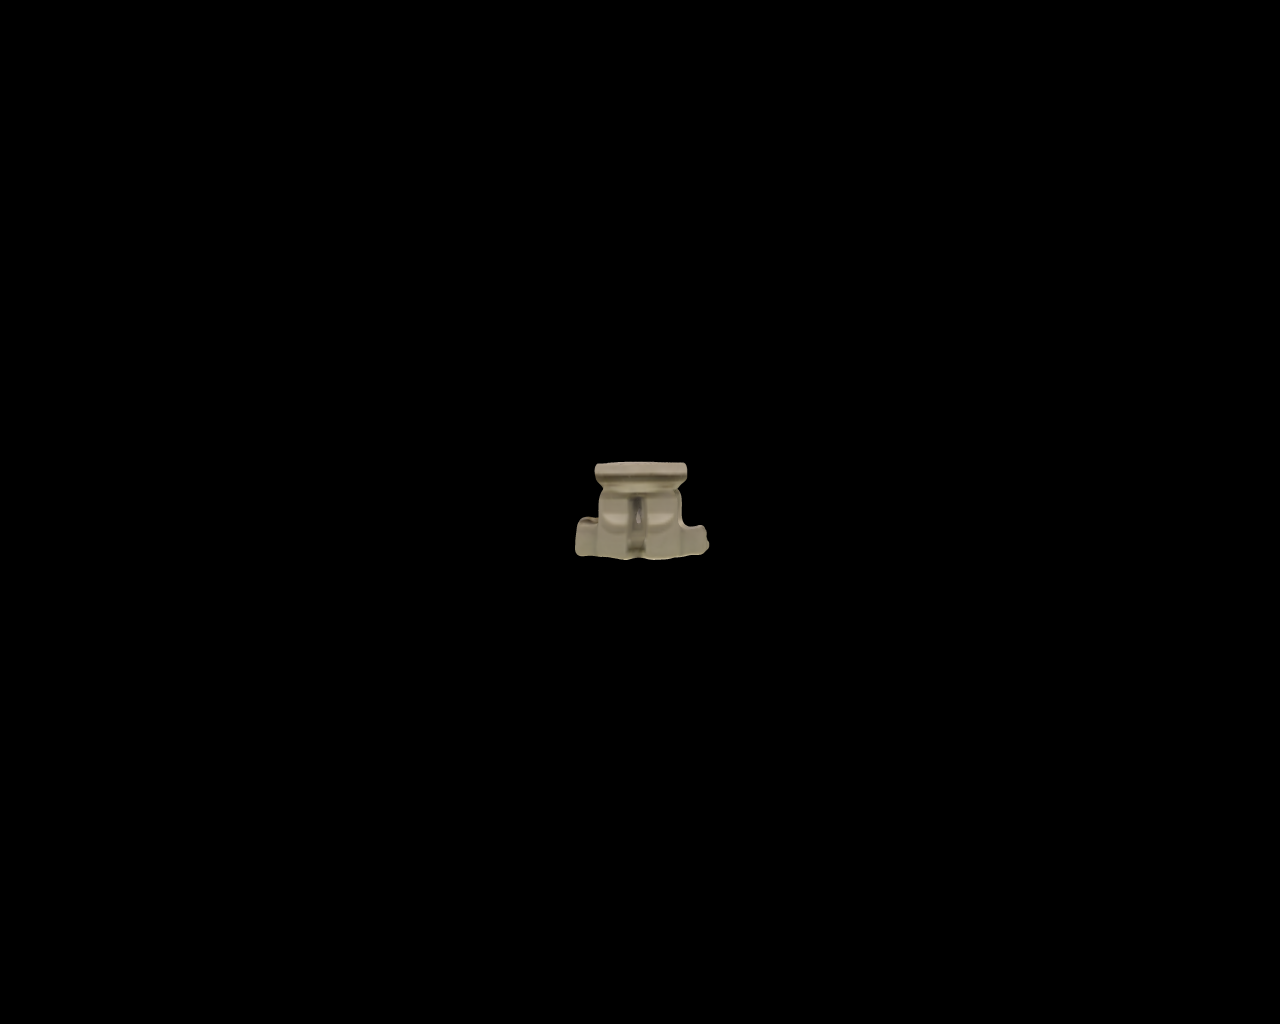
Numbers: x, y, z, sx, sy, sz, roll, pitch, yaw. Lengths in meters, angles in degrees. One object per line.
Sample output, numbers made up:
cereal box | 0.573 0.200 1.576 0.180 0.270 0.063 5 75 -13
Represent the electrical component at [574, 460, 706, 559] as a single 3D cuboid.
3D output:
electrical component | 0.001 -0.003 0.650 0.078 0.057 0.058 0 4 7
